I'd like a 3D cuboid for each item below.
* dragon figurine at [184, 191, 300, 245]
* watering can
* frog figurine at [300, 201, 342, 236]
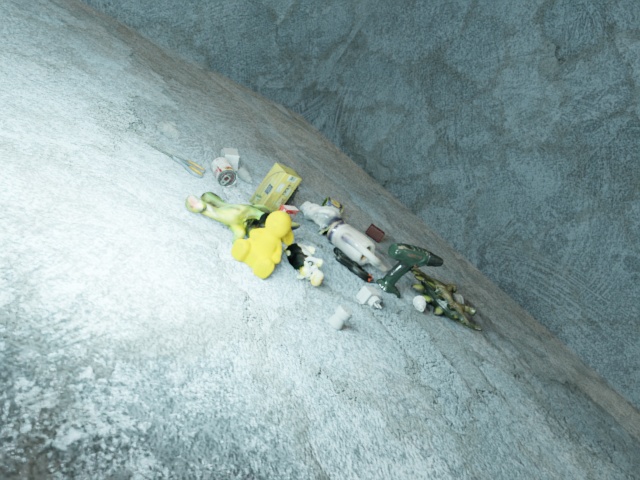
[{"bbox_3d":[-0.238,-0.087,1.503,0.245,0.121,0.410,34,-167,20],"label":"dragon figurine"},{"bbox_3d":[0.146,0.035,1.944,0.227,0.104,0.344,39,180,23],"label":"watering can"},{"bbox_3d":[0.006,-0.100,1.993,0.138,0.120,0.162,-11,-121,-45],"label":"frog figurine"}]
